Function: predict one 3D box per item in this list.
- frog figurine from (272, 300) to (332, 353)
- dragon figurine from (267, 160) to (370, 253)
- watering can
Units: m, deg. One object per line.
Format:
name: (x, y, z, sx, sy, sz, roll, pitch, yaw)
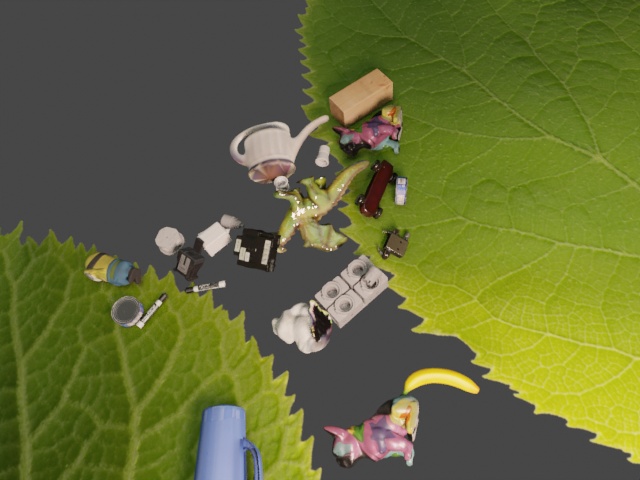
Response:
frog figurine: (-0.050, 0.243, 1.406, 0.157, 0.123, 0.139, -27, 74, 36)
dragon figurine: (0.005, -0.080, 1.581, 0.411, 0.121, 0.245, -22, 78, -3)
watering can: (-0.126, -0.306, 1.698, 0.347, 0.102, 0.229, -12, 61, 2)
